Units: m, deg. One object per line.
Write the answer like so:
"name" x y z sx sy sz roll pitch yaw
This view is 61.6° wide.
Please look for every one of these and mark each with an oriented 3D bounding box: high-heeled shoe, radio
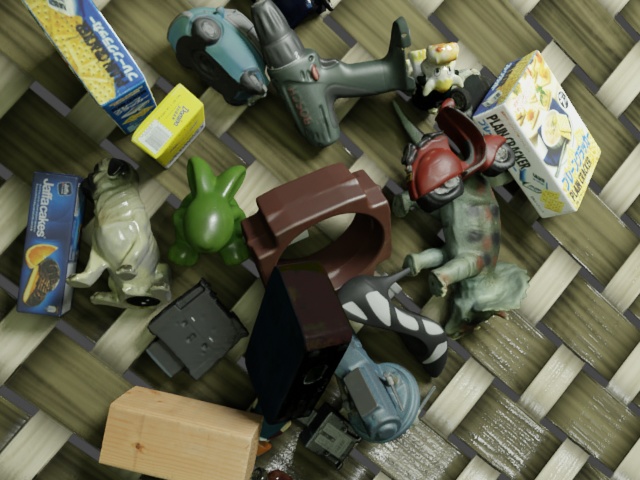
"high-heeled shoe" 0.112 0.152 0.840 0.145 0.086 0.248 -29 113 -16
"radio" -0.037 0.149 0.751 0.073 0.131 0.229 -6 138 -27

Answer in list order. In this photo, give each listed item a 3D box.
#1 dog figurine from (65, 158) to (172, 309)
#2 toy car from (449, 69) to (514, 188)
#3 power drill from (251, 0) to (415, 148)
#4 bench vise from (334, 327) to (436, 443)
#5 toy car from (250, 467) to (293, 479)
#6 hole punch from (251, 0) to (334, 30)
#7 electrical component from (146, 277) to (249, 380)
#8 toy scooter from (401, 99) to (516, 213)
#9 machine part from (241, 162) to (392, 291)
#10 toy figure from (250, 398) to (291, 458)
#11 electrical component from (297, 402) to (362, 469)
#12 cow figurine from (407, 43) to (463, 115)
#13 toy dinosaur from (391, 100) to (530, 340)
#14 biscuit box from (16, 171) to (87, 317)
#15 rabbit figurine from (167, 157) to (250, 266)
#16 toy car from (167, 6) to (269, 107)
"dog figurine" -0.274 -0.007 0.787 0.121 0.172 0.190 -5 62 2
"toy car" 0.269 -0.185 0.886 0.073 0.056 0.201 -31 98 -26
"power drill" 0.028 -0.254 0.774 0.207 0.086 0.231 -18 126 -1
"bench vise" 0.082 0.226 0.835 0.129 0.224 0.240 -47 130 -1
"toy car" -0.113 0.456 0.853 0.089 0.053 0.202 38 82 -21
"hole punch" -0.052 -0.370 0.792 0.092 0.116 0.142 -33 98 1
"electrical component" -0.193 0.142 0.819 0.134 0.058 0.115 -42 98 -6
"toy scooter" 0.185 -0.129 0.772 0.184 0.075 0.135 -29 87 -19
"machine part" -0.002 -0.002 0.780 0.201 0.200 0.087 -25 53 -9
"toy figure" -0.092 0.299 0.846 0.154 0.064 0.057 -55 138 1
"electrical component" 0.004 0.304 0.870 0.119 0.048 0.075 42 84 -12
"cow figurine" 0.170 -0.240 0.809 0.068 0.167 0.098 -9 99 3
"toy dinosaur" 0.228 -0.032 0.864 0.192 0.131 0.404 -6 89 -23
"biscuit box" -0.384 0.004 0.773 0.063 0.059 0.202 8 91 -11
"rabbit figurine" -0.147 -0.031 0.760 0.121 0.170 0.159 10 92 -12
"toy car" -0.133 -0.280 0.786 0.161 0.109 0.103 39 68 -19
